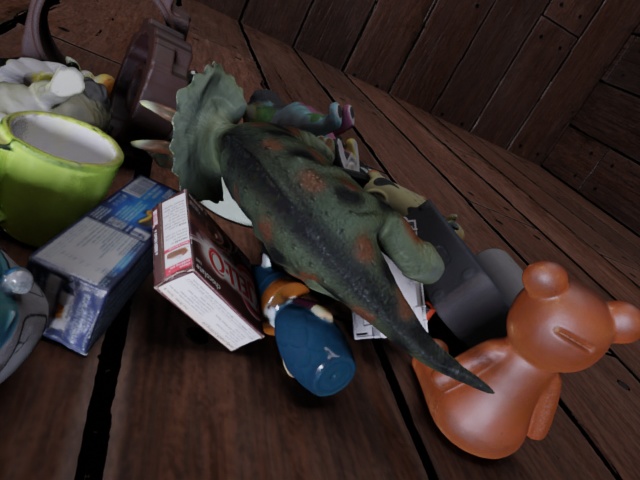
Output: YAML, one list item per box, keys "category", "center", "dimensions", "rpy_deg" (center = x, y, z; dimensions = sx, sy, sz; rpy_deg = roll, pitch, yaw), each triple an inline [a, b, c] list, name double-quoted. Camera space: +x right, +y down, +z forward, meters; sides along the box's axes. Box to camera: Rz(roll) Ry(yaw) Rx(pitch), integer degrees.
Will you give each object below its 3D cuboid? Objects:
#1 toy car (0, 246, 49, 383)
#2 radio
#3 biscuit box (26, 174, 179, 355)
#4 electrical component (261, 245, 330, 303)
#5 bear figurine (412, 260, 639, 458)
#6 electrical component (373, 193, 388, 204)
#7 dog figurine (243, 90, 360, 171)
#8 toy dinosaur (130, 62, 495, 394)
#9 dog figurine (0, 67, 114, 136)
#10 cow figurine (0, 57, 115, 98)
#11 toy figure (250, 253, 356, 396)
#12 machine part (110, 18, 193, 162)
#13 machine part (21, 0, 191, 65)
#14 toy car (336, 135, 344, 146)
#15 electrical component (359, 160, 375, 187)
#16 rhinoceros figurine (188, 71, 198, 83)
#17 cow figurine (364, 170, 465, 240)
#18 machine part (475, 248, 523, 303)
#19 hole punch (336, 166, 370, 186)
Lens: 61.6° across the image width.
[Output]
- category: "toy car"
  center: [-0.217, 0.040, 0.306]
  dimensions: [0.162, 0.109, 0.102]
  rpy_deg: [34, -3, 42]
- category: "radio"
  center: [0.174, 0.049, 0.691]
  dimensions: [0.131, 0.073, 0.230]
  rpy_deg: [46, 12, -27]
- category: "biscuit box"
  center: [-0.171, 0.007, 0.455]
  dimensions: [0.059, 0.062, 0.203]
  rpy_deg: [26, 22, -6]
- category: "electrical component"
  center: [-0.001, -0.002, 0.640]
  dimensions: [0.134, 0.058, 0.115]
  rpy_deg: [38, 40, 20]
- category: "bear figurine"
  center: [0.177, 0.098, 0.489]
  dimensions: [0.120, 0.195, 0.132]
  rpy_deg: [24, 22, -3]
- category: "electrical component"
  center: [0.070, -0.034, 0.818]
  dimensions: [0.045, 0.078, 0.102]
  rpy_deg: [39, 17, -34]
- category: "dog figurine"
  center: [-0.049, -0.167, 0.931]
  dimensions: [0.219, 0.191, 0.108]
  rpy_deg: [0, 16, 24]
- category: "toy dinosaur"
  center: [-0.021, -0.030, 0.467]
  dimensions: [0.192, 0.131, 0.405]
  rpy_deg: [18, 18, -50]
- category: "dog figurine"
  center: [-0.310, -0.127, 0.561]
  dimensions: [0.172, 0.121, 0.191]
  rpy_deg: [10, 10, -21]
- category: "cow figurine"
  center: [-0.345, -0.198, 0.691]
  dimensions: [0.098, 0.068, 0.167]
  rpy_deg: [25, 21, 8]
- category: "toy figure"
  center: [-0.026, 0.073, 0.484]
  dimensions: [0.155, 0.064, 0.057]
  rpy_deg: [46, -8, 45]
- category: "machine part"
  center: [-0.219, -0.188, 0.682]
  dimensions: [0.056, 0.179, 0.179]
  rpy_deg: [15, 26, -33]
- category: "machine part"
  center: [-0.301, -0.294, 0.765]
  dimensions: [0.201, 0.201, 0.087]
  rpy_deg: [17, 27, -26]
- category: "toy car"
  center: [-0.032, -0.208, 1.082]
  dimensions: [0.202, 0.056, 0.073]
  rpy_deg: [24, 29, -6]
- category: "electrical component"
  center: [0.081, -0.112, 1.015]
  dimensions: [0.075, 0.047, 0.119]
  rpy_deg: [2, 34, -48]
- category: "rhinoceros figurine"
  center: [-0.180, -0.180, 0.780]
  dimensions: [0.073, 0.112, 0.190]
  rpy_deg: [10, 36, -32]
- category: "cow figurine"
  center: [0.157, -0.039, 0.904]
  dimensions: [0.195, 0.085, 0.127]
  rpy_deg: [28, 16, -7]
- category: "machine part"
  center: [0.282, 0.084, 0.793]
  dimensions: [0.079, 0.079, 0.243]
  rpy_deg: [20, 25, -19]
- category: "hole punch"
  center: [-0.002, -0.057, 0.775]
  dimensions: [0.142, 0.092, 0.116]
  rpy_deg: [7, -1, -23]
